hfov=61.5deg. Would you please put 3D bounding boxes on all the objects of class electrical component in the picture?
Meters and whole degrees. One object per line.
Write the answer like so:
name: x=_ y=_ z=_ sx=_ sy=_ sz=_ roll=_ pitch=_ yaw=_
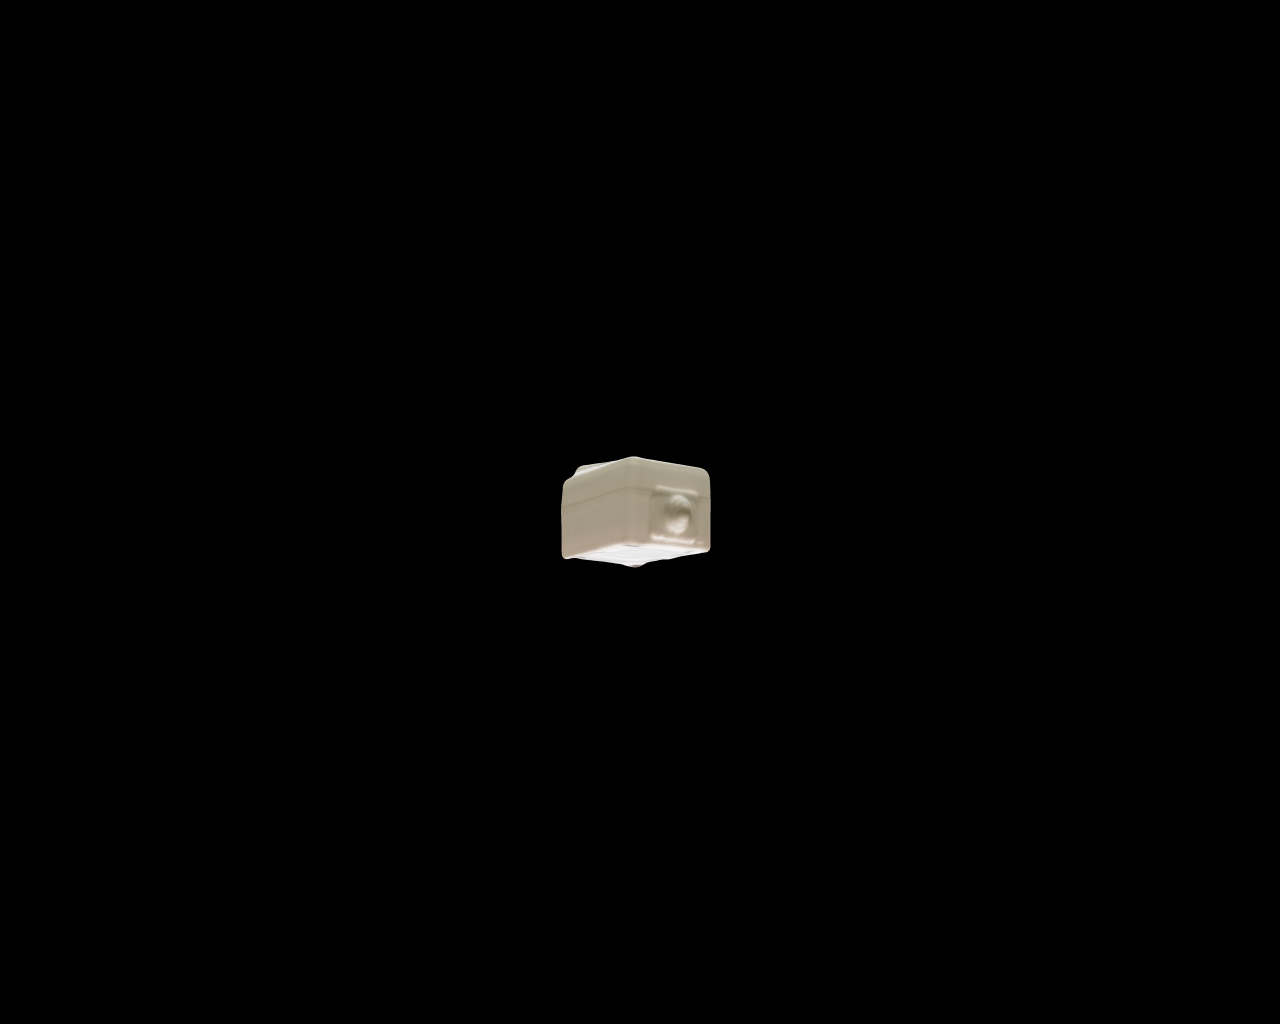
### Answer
electrical component: x=0.001 y=-0.003 z=0.650 sx=0.062 sy=0.061 sz=0.096 roll=8 pitch=-14 yaw=-35
